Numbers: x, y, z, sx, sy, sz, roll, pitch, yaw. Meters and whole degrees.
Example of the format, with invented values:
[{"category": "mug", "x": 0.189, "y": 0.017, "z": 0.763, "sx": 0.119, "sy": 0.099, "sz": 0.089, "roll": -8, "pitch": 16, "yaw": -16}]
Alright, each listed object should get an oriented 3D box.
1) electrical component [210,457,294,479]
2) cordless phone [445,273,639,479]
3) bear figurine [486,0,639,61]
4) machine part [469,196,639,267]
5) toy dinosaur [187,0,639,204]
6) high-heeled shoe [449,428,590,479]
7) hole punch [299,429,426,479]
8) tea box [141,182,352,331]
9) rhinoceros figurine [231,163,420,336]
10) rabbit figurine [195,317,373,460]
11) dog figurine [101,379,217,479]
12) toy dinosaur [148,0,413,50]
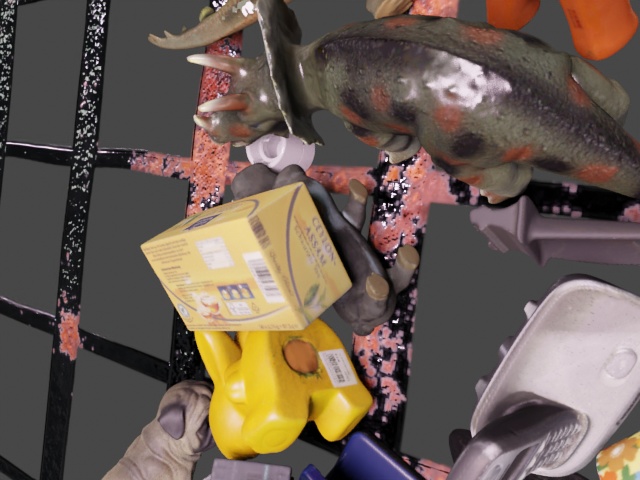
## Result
[{"category": "electrical component", "x": -0.064, "y": 0.226, "z": 0.483, "sx": 0.075, "sy": 0.119, "sz": 0.048, "roll": 3, "pitch": 58, "yaw": 6}, {"category": "cordless phone", "x": 0.140, "y": 0.091, "z": 0.336, "sx": 0.089, "sy": 0.184, "sz": 0.146, "roll": 37, "pitch": 109, "yaw": 33}, {"category": "bear figurine", "x": 0.200, "y": -0.245, "z": 0.363, "sx": 0.196, "sy": 0.131, "sz": 0.120, "roll": -50, "pitch": 50, "yaw": -3}, {"category": "machine part", "x": 0.180, "y": -0.002, "z": 0.376, "sx": 0.139, "sy": 0.084, "sz": 0.039, "roll": 6, "pitch": 69, "yaw": 32}, {"category": "toy dinosaur", "x": 0.082, "y": -0.100, "z": 0.375, "sx": 0.405, "sy": 0.192, "sz": 0.131, "roll": 18, "pitch": 100, "yaw": 34}, {"category": "high-heeled shoe", "x": 0.182, "y": 0.261, "z": 0.391, "sx": 0.249, "sy": 0.086, "sz": 0.145, "roll": 43, "pitch": 144, "yaw": 45}, {"category": "hole punch", "x": 0.030, "y": 0.248, "z": 0.463, "sx": 0.142, "sy": 0.092, "sz": 0.115, "roll": 32, "pitch": 110, "yaw": 26}, {"category": "tea box", "x": -0.067, "y": 0.021, "z": 0.453, "sx": 0.170, "sy": 0.068, "sz": 0.098, "roll": -8, "pitch": 112, "yaw": 47}, {"category": "rhinoceros figurine", "x": -0.001, "y": -0.001, "z": 0.485, "sx": 0.190, "sy": 0.073, "sz": 0.112, "roll": 45, "pitch": 141, "yaw": 8}, {"category": "rabbit figurine", "x": -0.062, "y": 0.142, "z": 0.512, "sx": 0.162, "sy": 0.122, "sz": 0.173, "roll": 55, "pitch": 131, "yaw": 25}, {"category": "dog figurine", "x": -0.189, "y": 0.246, "z": 0.562, "sx": 0.121, "sy": 0.172, "sz": 0.190, "roll": 21, "pitch": 108, "yaw": 21}, {"category": "toy dinosaur", "x": 0.017, "y": -0.292, "z": 0.480, "sx": 0.471, "sy": 0.105, "sz": 0.199, "roll": -33, "pitch": 63, "yaw": 19}]
